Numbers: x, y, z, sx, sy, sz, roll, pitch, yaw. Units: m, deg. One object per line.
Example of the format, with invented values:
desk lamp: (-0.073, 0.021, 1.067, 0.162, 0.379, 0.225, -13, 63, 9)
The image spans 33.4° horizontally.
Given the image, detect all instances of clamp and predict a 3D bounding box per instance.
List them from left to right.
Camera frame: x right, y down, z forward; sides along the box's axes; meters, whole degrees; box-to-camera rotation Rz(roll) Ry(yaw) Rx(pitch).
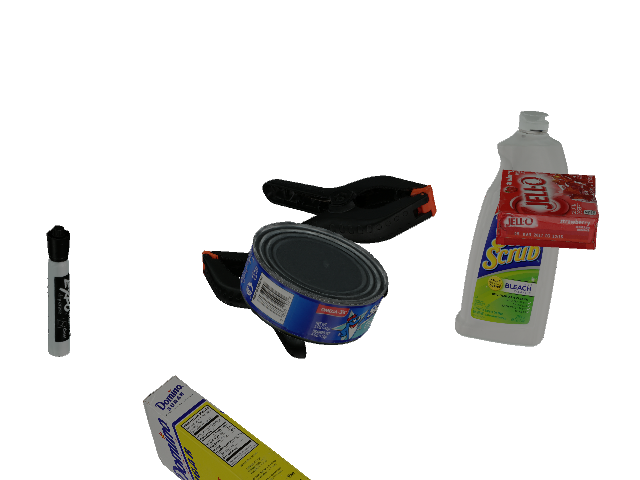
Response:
clamp: (-0.053, 0.059, 1.167, 0.210, 0.036, 0.164, 16, 31, 25)
clamp: (0.014, -0.018, 0.950, 0.172, 0.120, 0.039, -4, -46, 21)

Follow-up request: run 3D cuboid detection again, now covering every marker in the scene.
marker: (-0.220, 0.043, 0.898, 0.020, 0.121, 0.020, 6, 27, -3)

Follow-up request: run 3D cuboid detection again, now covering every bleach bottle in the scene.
bleach bottle: (0.209, -0.015, 1.158, 0.103, 0.251, 0.068, 9, 18, 16)

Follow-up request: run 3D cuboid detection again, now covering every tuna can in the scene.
tuna can: (-0.005, 0.026, 0.645, 0.086, 0.034, 0.086, 16, 27, -9)

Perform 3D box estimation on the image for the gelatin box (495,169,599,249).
gelatin box: (0.173, -0.025, 0.814, 0.073, 0.030, 0.089, 4, 25, 11)

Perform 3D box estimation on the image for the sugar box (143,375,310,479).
sugar box: (-0.075, 0.198, 0.910, 0.176, 0.093, 0.048, 27, 51, 33)
